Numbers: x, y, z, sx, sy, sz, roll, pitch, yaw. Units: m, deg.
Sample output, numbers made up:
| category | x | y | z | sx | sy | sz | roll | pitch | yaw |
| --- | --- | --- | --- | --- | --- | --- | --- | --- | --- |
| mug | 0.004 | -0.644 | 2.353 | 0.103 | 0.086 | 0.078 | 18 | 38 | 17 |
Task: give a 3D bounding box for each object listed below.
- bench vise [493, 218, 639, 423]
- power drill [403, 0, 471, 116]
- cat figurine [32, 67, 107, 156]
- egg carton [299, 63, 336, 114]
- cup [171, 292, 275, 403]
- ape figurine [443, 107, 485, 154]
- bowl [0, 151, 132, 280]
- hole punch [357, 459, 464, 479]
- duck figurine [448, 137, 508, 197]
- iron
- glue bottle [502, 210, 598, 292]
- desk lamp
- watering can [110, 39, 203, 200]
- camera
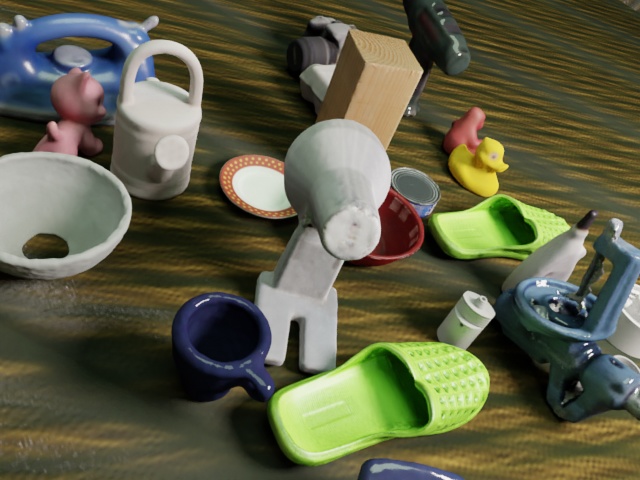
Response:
| category | x | y | z | sx | sy | sz | roll | pitch | yaw |
| --- | --- | --- | --- | --- | --- | --- | --- | --- | --- |
| bench vise | 0.326 | 0.093 | 0.669 | 0.207 | 0.219 | 0.122 | 43 | 45 | 20 |
| power drill | 0.175 | -0.350 | 1.062 | 0.076 | 0.208 | 0.229 | -10 | 52 | -32 |
| cat figurine | -0.306 | -0.153 | 0.705 | 0.067 | 0.117 | 0.128 | 17 | 42 | -8 |
| egg carton | 0.035 | -0.248 | 0.997 | 0.107 | 0.069 | 0.150 | -14 | 54 | -35 |
| cup | -0.091 | 0.120 | 0.543 | 0.092 | 0.095 | 0.117 | -27 | 62 | -41 |
| ape figurine | 0.267 | -0.197 | 1.035 | 0.076 | 0.092 | 0.077 | -5 | 49 | -28 |
| bowl | -0.288 | -0.015 | 0.604 | 0.168 | 0.074 | 0.167 | 13 | 43 | -12 |
| hole punch | 0.073 | 0.252 | 0.487 | 0.109 | 0.091 | 0.101 | 15 | 42 | -10 |
| duck figurine | 0.276 | -0.137 | 0.982 | 0.078 | 0.086 | 0.104 | -19 | 57 | -37 |
| iron | -0.337 | -0.241 | 0.763 | 0.259 | 0.141 | 0.118 | -8 | 51 | -31 |
| glue bottle | 0.319 | 0.024 | 0.772 | 0.078 | 0.173 | 0.037 | 1 | 46 | -23 |
| desk lamp | 0.006 | 0.002 | 0.619 | 0.118 | 0.213 | 0.203 | 13 | 43 | -12 |
| watering can | -0.191 | -0.145 | 0.693 | 0.101 | 0.194 | 0.172 | -22 | 59 | -39 |
| camera | 0.003 | -0.364 | 1.076 | 0.137 | 0.101 | 0.143 | -13 | 54 | -34 |
